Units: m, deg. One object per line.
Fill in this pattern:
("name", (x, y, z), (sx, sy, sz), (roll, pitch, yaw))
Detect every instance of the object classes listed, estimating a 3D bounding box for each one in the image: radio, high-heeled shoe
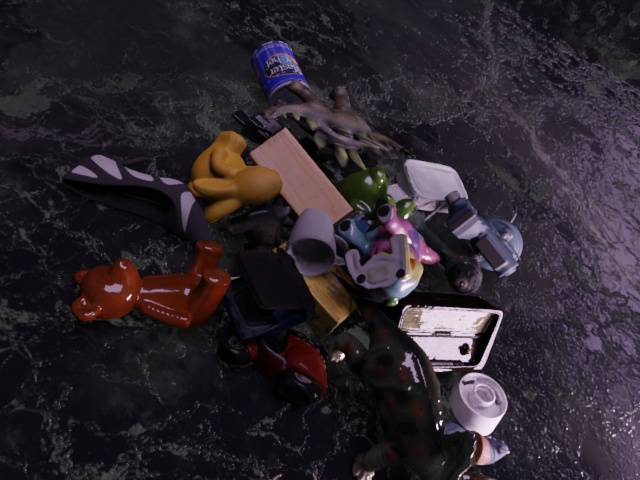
("radio", (0.203, 0.164, 0.951), (0.229, 0.131, 0.073), (7, 14, -27))
("high-heeled shoe", (-0.292, -0.051, 0.870), (0.145, 0.086, 0.249), (-30, 70, -39))

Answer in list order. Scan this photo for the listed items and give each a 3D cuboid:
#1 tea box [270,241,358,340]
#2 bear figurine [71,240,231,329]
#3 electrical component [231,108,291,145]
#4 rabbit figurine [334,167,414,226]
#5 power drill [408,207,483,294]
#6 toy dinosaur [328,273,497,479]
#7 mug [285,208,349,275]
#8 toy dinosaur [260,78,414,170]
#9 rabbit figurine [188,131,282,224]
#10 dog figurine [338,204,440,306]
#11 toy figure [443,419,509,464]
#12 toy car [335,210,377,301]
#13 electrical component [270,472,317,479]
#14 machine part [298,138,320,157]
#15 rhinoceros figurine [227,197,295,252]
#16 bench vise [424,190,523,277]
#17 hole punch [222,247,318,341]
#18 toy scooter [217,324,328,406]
("tea box", (-0.011, 0.076, 0.943), (0.170, 0.068, 0.098), (49, 46, 11))
("bear figurine", (-0.246, 0.060, 0.778), (0.196, 0.131, 0.120), (17, 23, -25))
("electrical component", (-0.130, -0.247, 1.147), (0.119, 0.047, 0.075), (45, 44, 6))
("rabbit figurine", (0.113, -0.049, 1.081), (0.121, 0.159, 0.170), (1, 70, -43))
("power drill", (0.243, 0.023, 1.083), (0.207, 0.086, 0.232), (39, 14, 21))
("toy dinosaur", (0.122, 0.226, 0.788), (0.131, 0.192, 0.404), (-11, 81, -46))
("mug", (-0.002, -0.003, 0.907), (0.109, 0.080, 0.107), (13, 39, -10))
("toy dinosaur", (0.054, -0.245, 1.203), (0.471, 0.105, 0.199), (-7, 55, -48))
("rabbit figurine", (-0.147, -0.104, 0.927), (0.173, 0.121, 0.162), (20, 42, 37))
("dog figurine", (0.136, 0.036, 0.911), (0.219, 0.108, 0.191), (31, 39, -51))
("toy figure", (0.240, 0.337, 0.891), (0.154, 0.057, 0.064), (21, 25, -11))
("toy car", (0.060, 0.030, 0.994), (0.109, 0.103, 0.161), (-44, 119, -44))
("electrical component", (-0.033, 0.358, 0.723), (0.102, 0.045, 0.078), (8, 80, -23))
("machine part", (-0.056, -0.177, 1.142), (0.084, 0.039, 0.139), (40, 46, 10))
("rhinoceros figurine", (-0.098, -0.031, 0.933), (0.073, 0.112, 0.190), (57, 5, -14))
("bench vise", (0.373, -0.018, 1.226), (0.224, 0.128, 0.240), (44, 24, 20))
("hole punch", (-0.081, 0.083, 0.807), (0.115, 0.092, 0.142), (5, 41, -42))
("toy scooter", (-0.058, 0.165, 0.841), (0.184, 0.075, 0.135), (31, 44, 0))
